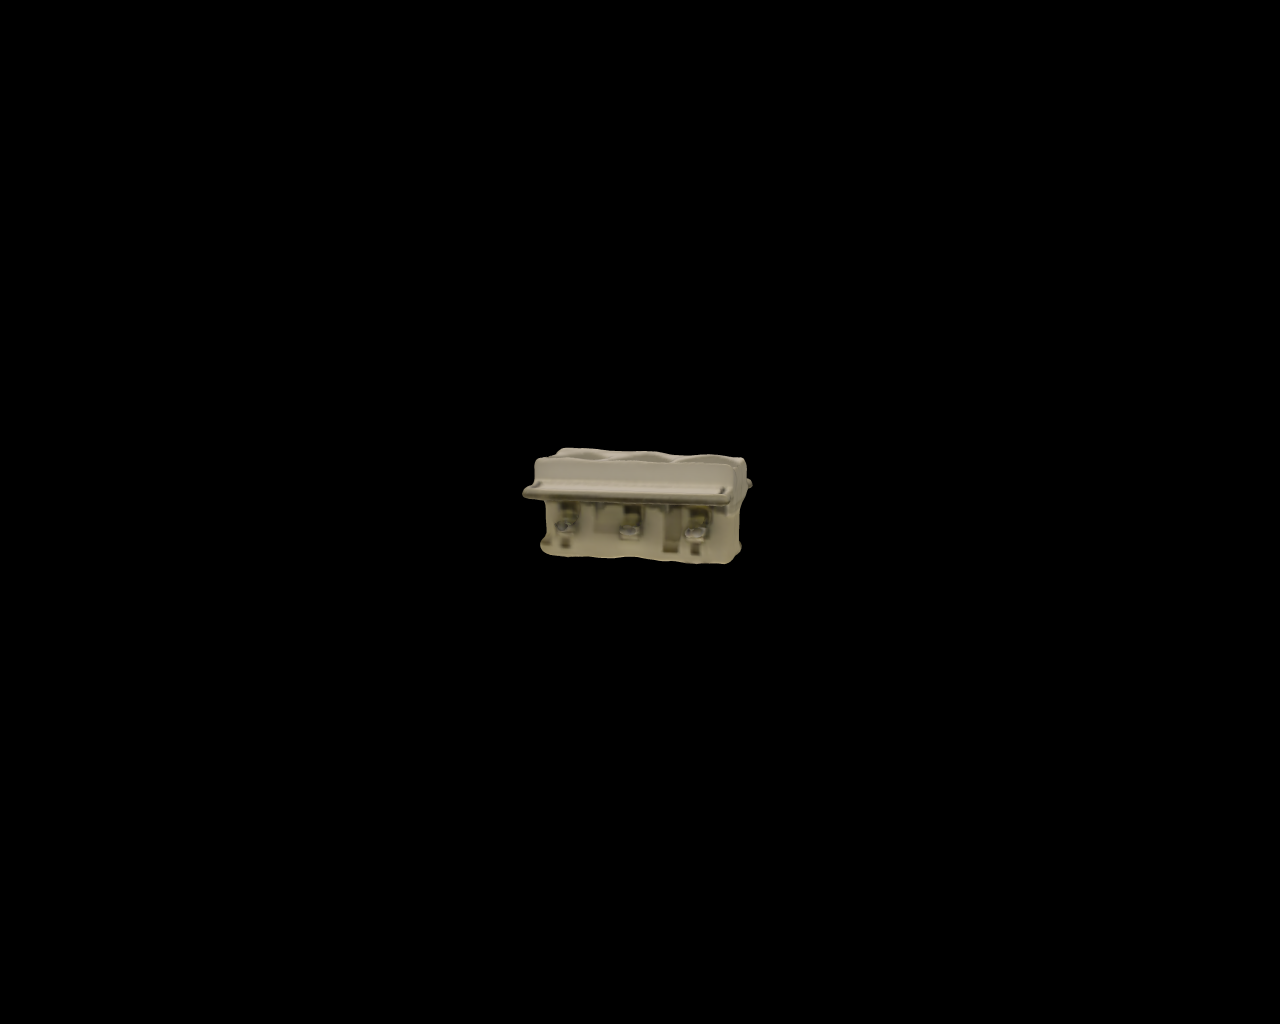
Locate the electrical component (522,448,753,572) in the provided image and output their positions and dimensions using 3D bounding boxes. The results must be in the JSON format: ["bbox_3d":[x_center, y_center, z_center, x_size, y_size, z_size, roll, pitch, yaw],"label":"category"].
[{"bbox_3d":[0.001,-0.003,0.650,0.121,0.063,0.079,3,12,16],"label":"electrical component"}]
